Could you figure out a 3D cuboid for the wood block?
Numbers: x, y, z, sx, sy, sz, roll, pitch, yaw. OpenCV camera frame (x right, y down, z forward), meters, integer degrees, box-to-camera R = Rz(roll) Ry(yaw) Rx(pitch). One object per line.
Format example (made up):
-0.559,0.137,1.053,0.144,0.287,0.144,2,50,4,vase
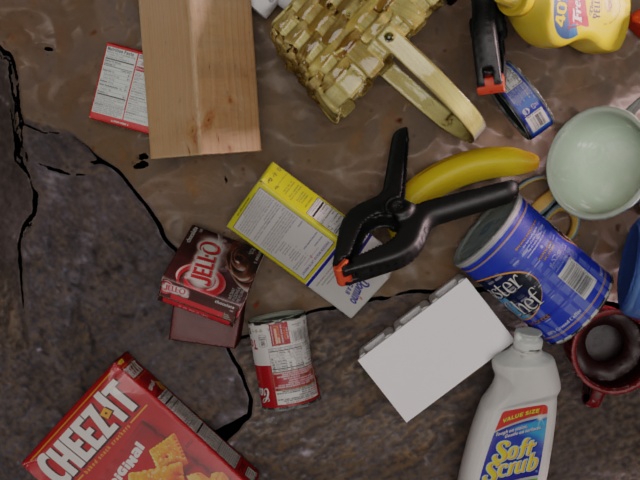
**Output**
-0.129,-0.194,1.147,0.091,0.090,0.206,0,96,44,wood block

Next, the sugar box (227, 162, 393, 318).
-0.008,0.001,1.176,0.176,0.048,0.093,35,137,-4,sugar box

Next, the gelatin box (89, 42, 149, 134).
-0.211,-0.170,1.197,0.073,0.030,0.089,15,95,2,gelatin box

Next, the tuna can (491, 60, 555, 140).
0.215,-0.151,1.155,0.034,0.086,0.086,-37,93,6,tuna can

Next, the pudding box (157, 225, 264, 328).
-0.118,0.038,1.170,0.090,0.113,0.039,21,121,0,pudding box

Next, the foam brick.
-0.125,0.089,1.205,0.078,0.053,0.051,8,95,3,foam brick

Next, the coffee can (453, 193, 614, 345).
0.230,0.031,1.155,0.140,0.103,0.103,40,95,-7,coffee can

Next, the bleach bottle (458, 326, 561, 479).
0.203,0.214,1.168,0.102,0.068,0.251,4,109,-2,bleach bottle

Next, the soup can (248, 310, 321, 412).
-0.040,0.134,1.197,0.068,0.068,0.102,-9,94,3,soup can

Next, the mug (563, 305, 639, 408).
0.313,0.128,1.177,0.093,0.081,0.117,13,95,1,mug

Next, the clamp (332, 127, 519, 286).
0.096,-0.025,1.117,0.165,0.036,0.209,24,60,31,clamp

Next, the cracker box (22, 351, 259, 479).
-0.202,0.261,1.212,0.213,0.072,0.164,42,94,-1,cracker box

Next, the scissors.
0.300,-0.067,1.194,0.202,0.016,0.096,-33,94,5,scissors

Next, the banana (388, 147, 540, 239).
0.147,-0.059,1.192,0.198,0.037,0.069,-33,108,5,banana

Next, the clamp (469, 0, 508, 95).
0.171,-0.229,1.098,0.039,0.171,0.120,-13,139,21,clamp

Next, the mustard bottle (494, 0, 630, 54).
0.245,-0.246,1.104,0.191,0.058,0.096,-4,96,-41,mustard bottle

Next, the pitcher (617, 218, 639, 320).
0.434,0.053,1.083,0.243,0.149,0.145,11,82,6,pitcher

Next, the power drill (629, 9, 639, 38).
0.421,-0.283,1.150,0.184,0.057,0.188,42,95,-2,power drill
